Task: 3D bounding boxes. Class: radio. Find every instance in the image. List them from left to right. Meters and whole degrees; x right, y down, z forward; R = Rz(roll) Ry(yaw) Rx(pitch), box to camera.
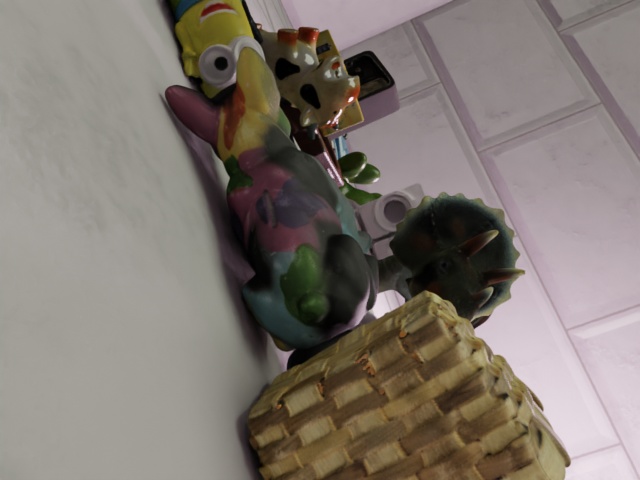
[{"bbox_3d":[0.028,-0.271,1.051,0.073,0.230,0.131,64,5,-54],"label":"radio"}]

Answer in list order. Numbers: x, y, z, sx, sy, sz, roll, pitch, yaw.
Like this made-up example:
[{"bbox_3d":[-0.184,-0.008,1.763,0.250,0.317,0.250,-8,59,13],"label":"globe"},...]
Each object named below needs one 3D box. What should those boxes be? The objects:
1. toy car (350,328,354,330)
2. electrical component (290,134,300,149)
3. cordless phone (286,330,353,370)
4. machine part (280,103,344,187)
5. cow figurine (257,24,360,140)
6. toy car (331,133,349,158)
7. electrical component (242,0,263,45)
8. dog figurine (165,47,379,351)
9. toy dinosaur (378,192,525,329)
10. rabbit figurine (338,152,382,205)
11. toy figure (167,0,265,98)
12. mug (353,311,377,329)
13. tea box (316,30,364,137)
[{"bbox_3d":[0.063,0.192,0.650,0.201,0.056,0.074,65,-15,-14],"label":"toy car"},{"bbox_3d":[-0.037,-0.066,0.701,0.114,0.058,0.134,57,14,-46],"label":"electrical component"},{"bbox_3d":[0.029,0.161,0.542,0.184,0.089,0.146,96,-28,-83],"label":"cordless phone"},{"bbox_3d":[-0.040,-0.179,0.873,0.200,0.087,0.201,47,24,-68],"label":"machine part"},{"bbox_3d":[-0.038,-0.208,0.693,0.085,0.195,0.127,-36,136,-47],"label":"cow figurine"},{"bbox_3d":[-0.001,-0.182,1.133,0.103,0.109,0.161,3,76,-57],"label":"toy car"},{"bbox_3d":[-0.110,-0.241,0.633,0.047,0.075,0.119,39,33,-74],"label":"electrical component"},{"bbox_3d":[-0.043,-0.041,0.452,0.219,0.108,0.192,60,14,-24],"label":"dog figurine"},{"bbox_3d":[0.147,0.063,0.619,0.131,0.192,0.404,64,15,21],"label":"toy dinosaur"},{"bbox_3d":[0.032,-0.094,0.987,0.170,0.159,0.121,56,11,28],"label":"rabbit figurine"},{"bbox_3d":[-0.110,-0.227,0.567,0.180,0.082,0.089,67,10,7],"label":"toy figure"},{"bbox_3d":[0.056,0.128,0.729,0.107,0.081,0.110,53,21,-32],"label":"mug"},{"bbox_3d":[0.009,-0.243,0.822,0.170,0.068,0.098,-103,169,-51],"label":"tea box"}]
